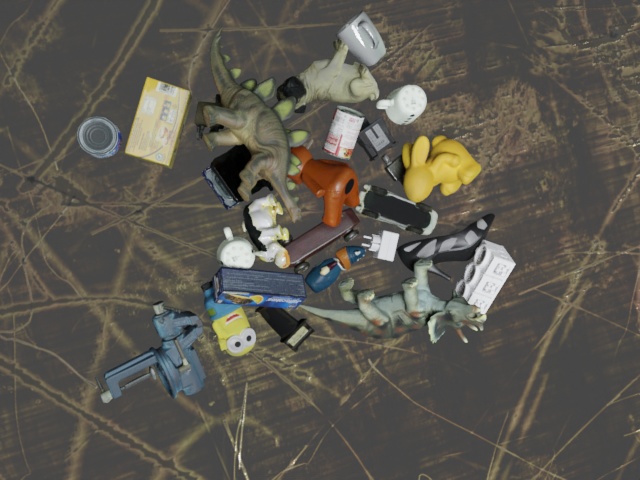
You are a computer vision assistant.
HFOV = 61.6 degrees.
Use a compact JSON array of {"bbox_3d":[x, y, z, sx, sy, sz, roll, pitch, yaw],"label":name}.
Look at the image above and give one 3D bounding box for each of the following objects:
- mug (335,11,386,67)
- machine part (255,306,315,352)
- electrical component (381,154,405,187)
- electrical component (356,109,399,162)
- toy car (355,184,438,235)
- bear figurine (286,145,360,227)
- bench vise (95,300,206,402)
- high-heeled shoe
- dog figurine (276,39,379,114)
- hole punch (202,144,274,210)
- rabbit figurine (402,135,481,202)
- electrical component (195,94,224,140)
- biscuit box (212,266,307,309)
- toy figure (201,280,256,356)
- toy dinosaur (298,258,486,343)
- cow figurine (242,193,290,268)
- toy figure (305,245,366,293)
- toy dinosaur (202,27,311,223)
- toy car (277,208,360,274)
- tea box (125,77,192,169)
[{"bbox_3d":[0.104,-0.450,1.210,0.107,0.110,0.081,45,78,-22],"label":"mug"},{"bbox_3d":[-0.083,0.189,1.232,0.139,0.039,0.084,41,93,-11],"label":"machine part"},{"bbox_3d":[0.190,-0.173,1.273,0.063,0.021,0.094,-42,97,-6],"label":"electrical component"},{"bbox_3d":[0.119,-0.250,1.246,0.075,0.048,0.119,-33,99,-8],"label":"electrical component"},{"bbox_3d":[0.179,-0.069,1.260,0.202,0.056,0.073,19,94,-9],"label":"toy car"},{"bbox_3d":[-0.017,-0.135,1.197,0.196,0.131,0.120,22,49,25],"label":"bear figurine"},{"bbox_3d":[-0.352,0.253,1.134,0.241,0.129,0.223,-26,117,-27],"label":"bench vise"},{"bbox_3d":[0.304,-0.005,1.292,0.145,0.086,0.249,35,64,21],"label":"high-heeled shoe"},{"bbox_3d":[0.018,-0.331,1.210,0.190,0.121,0.172,-43,95,8],"label":"dog figurine"},{"bbox_3d":[-0.186,-0.139,1.186,0.116,0.092,0.142,-38,96,-33],"label":"hole punch"},{"bbox_3d":[0.255,-0.160,1.221,0.173,0.122,0.162,-37,100,-20],"label":"rabbit figurine"},{"bbox_3d":[-0.232,-0.269,1.186,0.078,0.045,0.102,3,89,18],"label":"electrical component"},{"bbox_3d":[-0.129,0.106,1.168,0.202,0.059,0.063,8,55,-29],"label":"biscuit box"},{"bbox_3d":[-0.201,0.168,1.189,0.082,0.089,0.180,-28,88,1],"label":"toy figure"},{"bbox_3d":[0.166,0.167,1.225,0.405,0.131,0.192,-13,112,18],"label":"toy dinosaur"},{"bbox_3d":[-0.121,-0.011,1.178,0.098,0.068,0.167,-16,68,9],"label":"cow figurine"},{"bbox_3d":[0.036,0.059,1.233,0.154,0.064,0.057,-38,100,-8],"label":"toy figure"},{"bbox_3d":[-0.145,-0.245,1.120,0.198,0.105,0.471,-27,82,-26],"label":"toy dinosaur"},{"bbox_3d":[-0.003,-0.004,1.230,0.202,0.053,0.089,-33,77,-9],"label":"toy car"},{"bbox_3d":[-0.344,-0.248,1.152,0.098,0.068,0.169,18,90,-10],"label":"tea box"}]
